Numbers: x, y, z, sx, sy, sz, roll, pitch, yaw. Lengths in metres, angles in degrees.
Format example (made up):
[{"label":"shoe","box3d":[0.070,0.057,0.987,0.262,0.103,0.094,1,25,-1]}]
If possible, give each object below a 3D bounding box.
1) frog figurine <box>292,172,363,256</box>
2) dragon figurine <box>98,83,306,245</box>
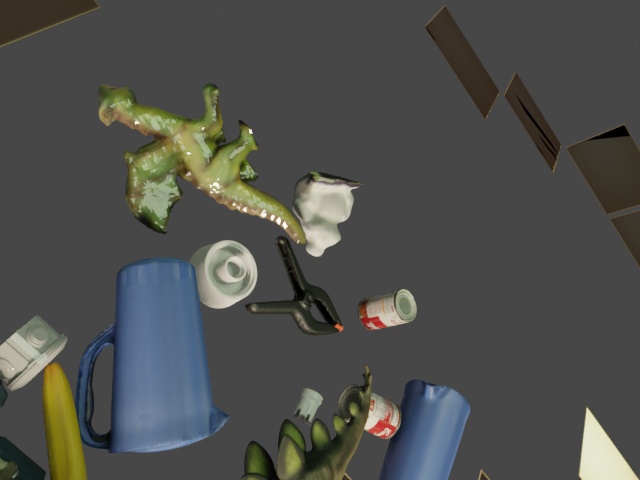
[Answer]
[{"label":"frog figurine","box3d":[0.003,-0.052,1.027,0.138,0.123,0.158,-3,111,-53]},{"label":"dragon figurine","box3d":[-0.206,-0.100,0.846,0.247,0.121,0.409,-41,97,-33]}]
